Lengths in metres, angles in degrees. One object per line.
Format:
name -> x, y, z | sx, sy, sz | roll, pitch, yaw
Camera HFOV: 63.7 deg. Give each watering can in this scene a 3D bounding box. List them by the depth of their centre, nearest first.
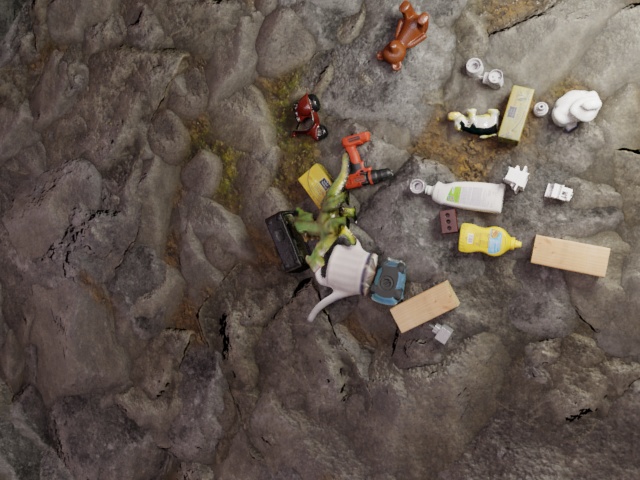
watering can -> 0.081, 0.144, 1.815 | 0.225, 0.104, 0.348 | 13, 90, 20

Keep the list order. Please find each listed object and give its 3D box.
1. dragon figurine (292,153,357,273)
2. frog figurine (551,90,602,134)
dragon figurine -> 0.005, -0.090, 1.796 | 0.242, 0.121, 0.415 | -8, 74, 23
frog figurine -> 0.776, -0.402, 1.561 | 0.136, 0.159, 0.124 | -23, 80, 18
